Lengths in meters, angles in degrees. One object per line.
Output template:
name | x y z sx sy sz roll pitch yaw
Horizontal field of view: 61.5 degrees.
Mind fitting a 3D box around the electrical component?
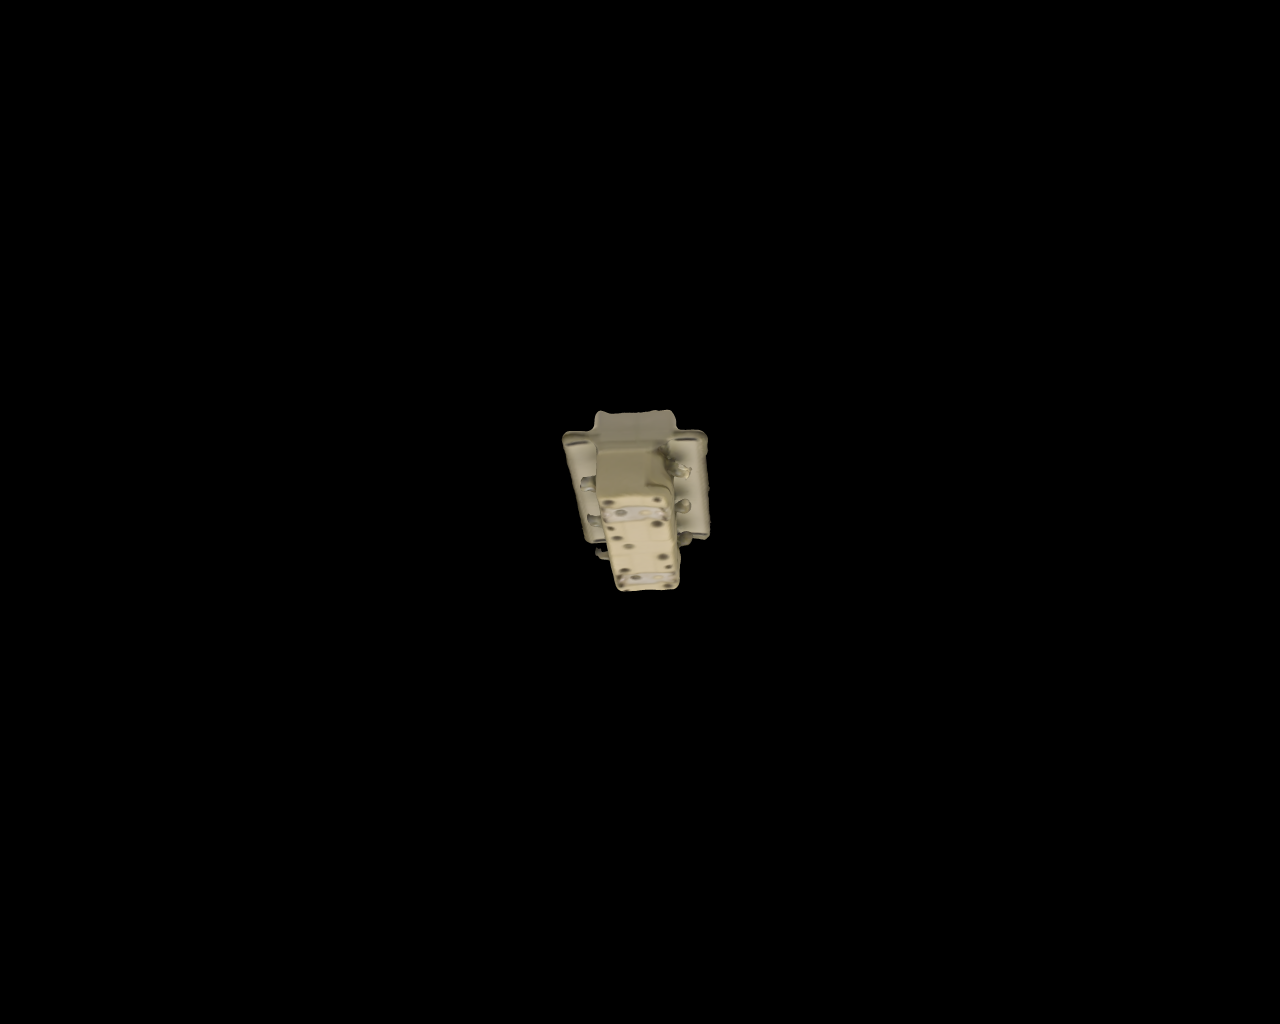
electrical component | 0.001 -0.003 0.650 0.079 0.063 0.121 -2 -31 3
